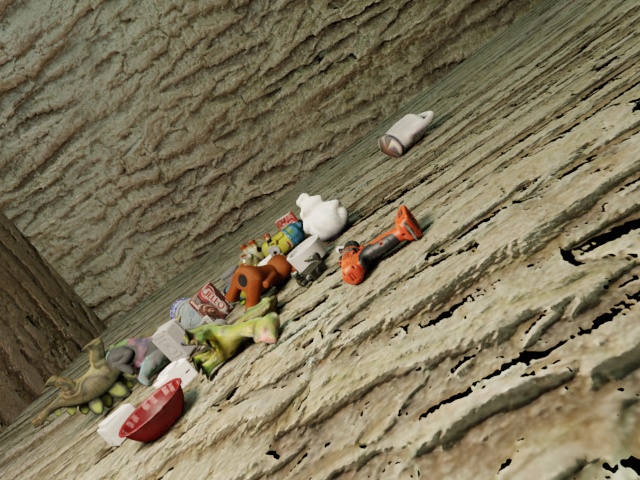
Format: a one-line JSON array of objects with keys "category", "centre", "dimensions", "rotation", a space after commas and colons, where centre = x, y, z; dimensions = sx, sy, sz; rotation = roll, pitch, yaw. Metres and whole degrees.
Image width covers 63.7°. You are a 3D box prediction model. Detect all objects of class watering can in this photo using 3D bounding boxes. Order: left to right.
[{"category": "watering can", "centre": [0.317, -0.411, 1.996], "dimensions": [0.226, 0.103, 0.348], "rotation": [-41, 13, -10]}]

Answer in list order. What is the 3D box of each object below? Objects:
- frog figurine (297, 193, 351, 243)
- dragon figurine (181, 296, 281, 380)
[{"category": "frog figurine", "centre": [0.005, -0.076, 1.517], "dimensions": [0.136, 0.158, 0.125], "rotation": [-35, 12, 18]}, {"category": "dragon figurine", "centre": [-0.204, 0.213, 1.248], "dimensions": [0.245, 0.121, 0.409], "rotation": [-27, 10, -23]}]
